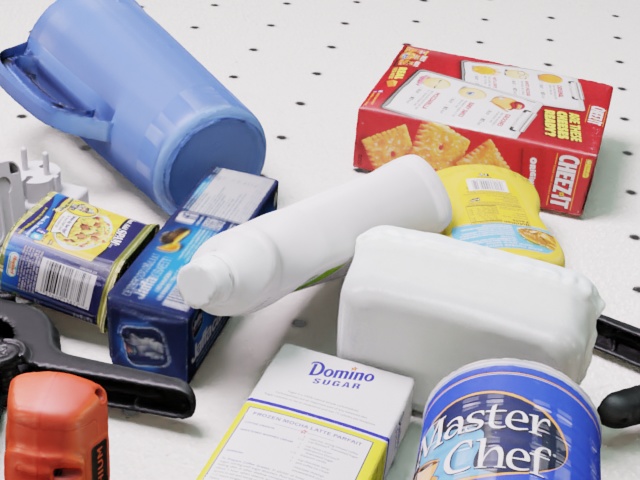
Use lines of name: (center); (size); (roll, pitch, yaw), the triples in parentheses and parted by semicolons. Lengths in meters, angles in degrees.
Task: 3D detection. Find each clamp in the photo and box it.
clamp: (-0.204, 0.090, 0.672); (0.210, 0.036, 0.164); (27, 39, 36)
clamp: (0.253, 0.098, 0.717); (0.171, 0.039, 0.120); (9, 34, 7)

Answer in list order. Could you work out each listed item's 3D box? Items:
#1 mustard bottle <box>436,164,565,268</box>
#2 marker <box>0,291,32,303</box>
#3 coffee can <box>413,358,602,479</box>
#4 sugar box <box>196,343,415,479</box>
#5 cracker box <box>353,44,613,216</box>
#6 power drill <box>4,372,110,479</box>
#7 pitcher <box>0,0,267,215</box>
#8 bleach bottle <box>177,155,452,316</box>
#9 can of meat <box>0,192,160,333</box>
mustard bottle: (0.137, 0.009, 0.826); (0.096, 0.058, 0.191); (3, 31, -6)
marker: (-0.264, 0.041, 0.761); (0.121, 0.020, 0.020); (-5, 33, -15)
coffee can: (0.097, 0.144, 0.561); (0.103, 0.103, 0.140); (10, 32, 8)
sugar box: (-0.012, 0.134, 0.621); (0.093, 0.048, 0.176); (14, 30, 15)
cracker box: (0.156, -0.107, 1.006); (0.214, 0.072, 0.164); (14, 34, 13)
power drill: (-0.150, 0.136, 0.486); (0.057, 0.184, 0.187); (9, 23, 5)
pitcher: (-0.162, -0.117, 0.931); (0.149, 0.145, 0.243); (-43, 49, -7)
bleach bottle: (-0.005, 0.001, 0.730); (0.250, 0.103, 0.068); (-20, 79, -58)
can of meat: (-0.171, 0.012, 0.760); (0.084, 0.057, 0.102); (19, 25, 2)
